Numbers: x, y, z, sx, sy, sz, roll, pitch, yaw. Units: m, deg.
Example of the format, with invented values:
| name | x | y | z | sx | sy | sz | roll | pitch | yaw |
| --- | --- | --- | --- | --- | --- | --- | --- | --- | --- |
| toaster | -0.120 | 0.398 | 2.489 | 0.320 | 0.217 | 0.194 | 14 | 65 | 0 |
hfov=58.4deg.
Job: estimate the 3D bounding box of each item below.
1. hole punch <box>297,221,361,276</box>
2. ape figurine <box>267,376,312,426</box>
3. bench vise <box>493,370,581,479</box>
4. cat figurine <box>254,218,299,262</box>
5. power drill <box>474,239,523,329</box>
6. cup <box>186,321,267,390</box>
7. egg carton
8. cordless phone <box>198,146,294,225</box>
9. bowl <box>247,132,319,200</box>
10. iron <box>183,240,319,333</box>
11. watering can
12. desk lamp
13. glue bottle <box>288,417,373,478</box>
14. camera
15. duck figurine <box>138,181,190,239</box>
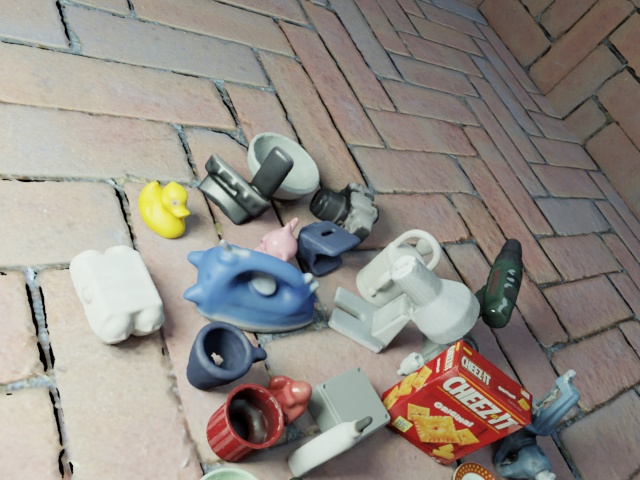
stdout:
| name | x | y | z | sx | sy | sz | roll | pitch | yaw |
| --- | --- | --- | --- | --- | --- | --- | --- | --- | --- |
| hole punch | 0.011 | 0.004 | 1.155 | 0.101 | 0.091 | 0.109 | 53 | 39 | 11 |
| ape figurine | -0.045 | 0.245 | 0.888 | 0.076 | 0.092 | 0.078 | 25 | 42 | -22 |
| bench vise | 0.426 | 0.354 | 1.097 | 0.122 | 0.219 | 0.207 | 3 | 54 | -39 |
| cat figurine | -0.072 | 0.005 | 1.061 | 0.067 | 0.117 | 0.128 | 38 | 39 | -7 |
| power drill | 0.358 | 0.119 | 1.259 | 0.076 | 0.208 | 0.230 | 35 | 39 | -11 |
| cup | -0.147 | 0.182 | 0.854 | 0.118 | 0.094 | 0.091 | 11 | 49 | -34 |
| egg carton | -0.298 | 0.078 | 0.838 | 0.107 | 0.069 | 0.150 | -12 | 64 | -46 |
| cordless phone | -0.132 | -0.132 | 1.078 | 0.147 | 0.184 | 0.094 | 41 | 39 | -3 |
| bowl | -0.089 | -0.144 | 1.214 | 0.168 | 0.074 | 0.167 | 24 | 43 | -23 |
| iron | -0.090 | 0.074 | 0.964 | 0.259 | 0.141 | 0.118 | 19 | 45 | -28 |
| watering can | 0.171 | 0.047 | 1.173 | 0.101 | 0.193 | 0.173 | 36 | 39 | -9 |
| desk lamp | 0.158 | 0.126 | 1.076 | 0.204 | 0.213 | 0.118 | 30 | 41 | -17 |
| glue bottle | 0.024 | 0.295 | 0.839 | 0.078 | 0.173 | 0.037 | -9 | 62 | -45 |
| camera | 0.054 | -0.076 | 1.257 | 0.137 | 0.100 | 0.143 | 26 | 42 | -21 |
| duck figurine | -0.261 | -0.066 | 0.986 | 0.078 | 0.086 | 0.104 | -21 | 70 | -48 |
